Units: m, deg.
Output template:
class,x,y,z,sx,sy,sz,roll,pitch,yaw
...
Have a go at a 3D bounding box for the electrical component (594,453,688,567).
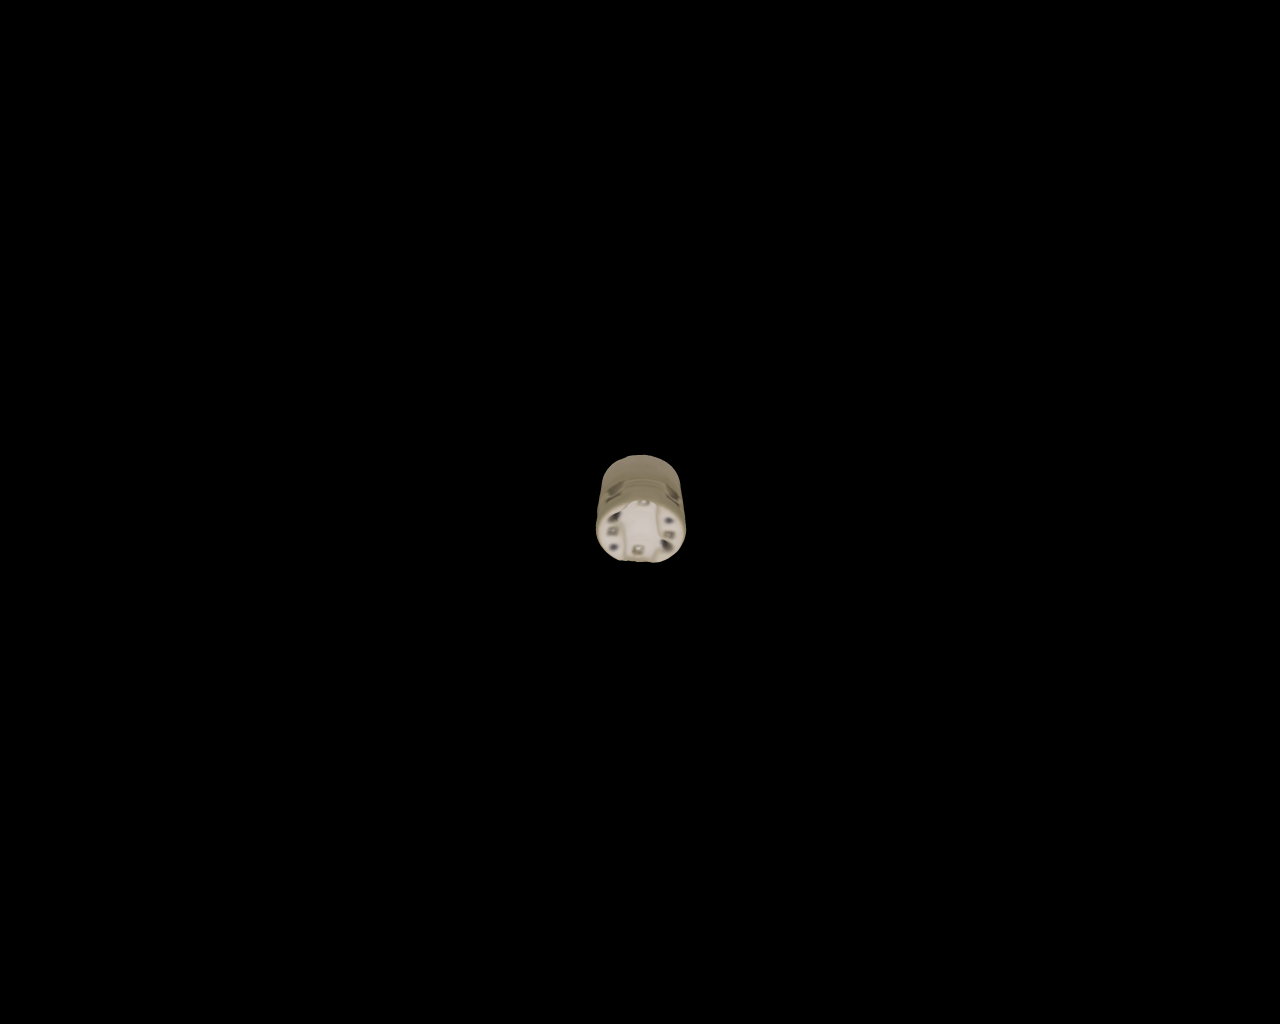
class,x,y,z,sx,sy,sz,roll,pitch,yaw
electrical component,0.001,-0.003,0.650,0.055,0.055,0.047,0,44,0
